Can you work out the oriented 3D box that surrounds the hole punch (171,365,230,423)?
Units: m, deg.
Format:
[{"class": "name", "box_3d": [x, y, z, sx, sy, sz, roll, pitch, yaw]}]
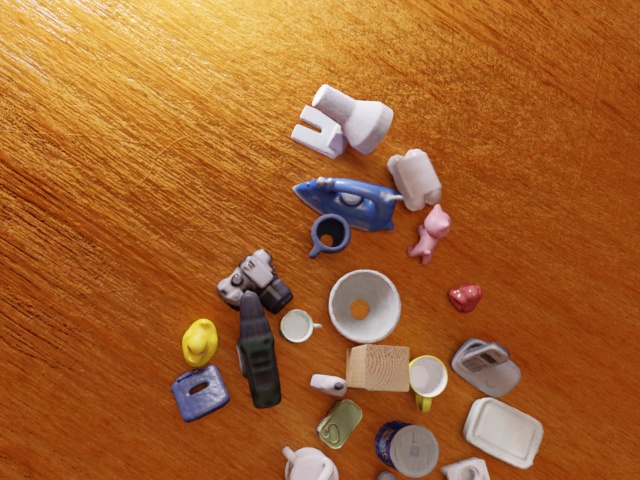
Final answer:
[{"class": "hole punch", "box_3d": [-0.254, 0.323, 1.208, 0.109, 0.091, 0.101, -26, 82, -14]}]

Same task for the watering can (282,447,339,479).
[{"class": "watering can", "box_3d": [-0.006, 0.486, 1.155, 0.173, 0.194, 0.101, 23, 74, -3]}]

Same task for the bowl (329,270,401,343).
[{"class": "bowl", "box_3d": [0.097, 0.156, 1.312, 0.167, 0.074, 0.167, 2, 76, -8]}]

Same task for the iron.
[{"class": "iron", "box_3d": [0.067, -0.106, 1.336, 0.258, 0.141, 0.119, 14, 75, -5]}]

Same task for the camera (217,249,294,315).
[{"class": "camera", "box_3d": [-0.136, 0.109, 1.273, 0.137, 0.100, 0.143, 45, 74, 4]}]

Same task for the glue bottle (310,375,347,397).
[{"class": "glue bottle", "box_3d": [0.027, 0.309, 1.213, 0.078, 0.173, 0.037, 16, 75, -4]}]

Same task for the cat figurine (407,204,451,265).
[{"class": "cat figurine", "box_3d": [0.268, -0.014, 1.358, 0.067, 0.117, 0.128, 25, 74, -2]}]

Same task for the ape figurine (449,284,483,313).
[{"class": "ape figurine", "box_3d": [0.349, 0.131, 1.349, 0.078, 0.092, 0.076, 11, 75, -6]}]

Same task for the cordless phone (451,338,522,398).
[{"class": "cordless phone", "box_3d": [0.389, 0.282, 1.271, 0.147, 0.185, 0.094, 33, 74, 0]}]

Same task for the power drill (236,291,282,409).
[{"class": "power drill", "box_3d": [-0.132, 0.230, 1.188, 0.076, 0.208, 0.229, -11, 79, -11]}]

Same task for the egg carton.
[{"class": "egg carton", "box_3d": [0.234, -0.148, 1.410, 0.107, 0.069, 0.150, -22, 81, -13]}]

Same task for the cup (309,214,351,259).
[{"class": "cup", "box_3d": [0.012, 0.005, 1.324, 0.091, 0.095, 0.118, 39, 74, 2]}]

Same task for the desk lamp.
[{"class": "desk lamp", "box_3d": [0.049, -0.271, 1.335, 0.203, 0.213, 0.118, 23, 74, -3]}]

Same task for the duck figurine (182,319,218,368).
[{"class": "duck figurine", "box_3d": [-0.260, 0.221, 1.234, 0.077, 0.086, 0.104, 14, 75, -5]}]
